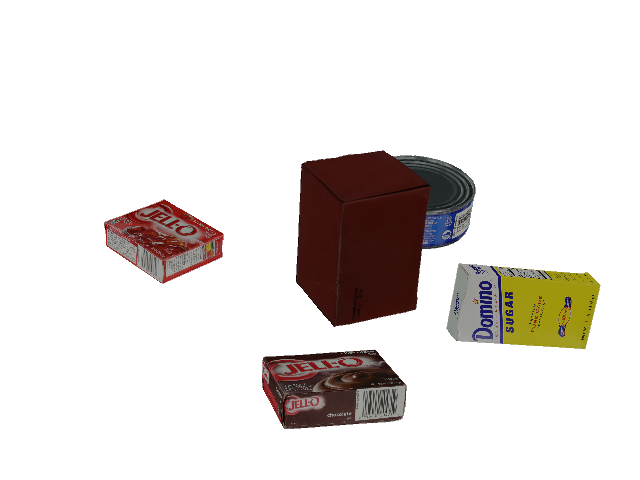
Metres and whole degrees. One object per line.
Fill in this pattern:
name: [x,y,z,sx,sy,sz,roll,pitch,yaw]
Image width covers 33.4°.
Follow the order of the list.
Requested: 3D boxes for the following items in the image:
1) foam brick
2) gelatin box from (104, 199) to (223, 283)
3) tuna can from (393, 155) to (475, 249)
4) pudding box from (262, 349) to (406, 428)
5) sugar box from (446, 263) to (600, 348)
foam brick: [0.021,-0.002,0.573,0.052,0.078,0.051,-10,33,-23]
gelatin box: [-0.146,-0.002,0.996,0.089,0.030,0.073,30,38,35]
tuna can: [0.070,-0.029,0.792,0.086,0.034,0.086,3,32,-2]
pudding box: [0.010,0.132,0.959,0.113,0.039,0.090,0,16,-15]
sugar box: [0.254,0.083,1.339,0.176,0.093,0.048,3,19,-13]
